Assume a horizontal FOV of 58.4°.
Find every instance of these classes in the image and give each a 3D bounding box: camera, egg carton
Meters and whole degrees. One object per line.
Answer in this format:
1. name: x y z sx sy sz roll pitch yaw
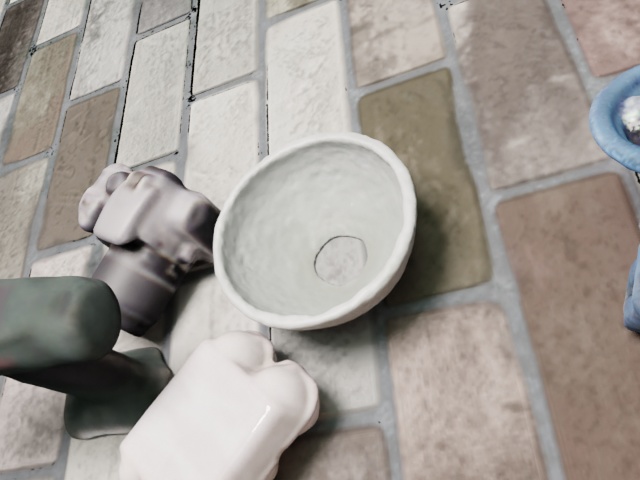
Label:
1. camera: -0.170 0.006 0.518 0.142 0.101 0.137 17 72 32
2. egg carton: -0.072 0.141 0.415 0.107 0.070 0.150 31 79 35

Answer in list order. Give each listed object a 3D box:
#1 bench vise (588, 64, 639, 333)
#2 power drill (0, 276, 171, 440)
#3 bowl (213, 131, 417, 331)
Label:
1. bench vise: 0.210 -0.047 0.290 0.121 0.220 0.207 -10 59 21
2. power drill: -0.225 0.092 0.430 0.229 0.209 0.075 -14 58 18
3. bowl: 0.004 0.002 0.453 0.167 0.075 0.167 -12 59 20
